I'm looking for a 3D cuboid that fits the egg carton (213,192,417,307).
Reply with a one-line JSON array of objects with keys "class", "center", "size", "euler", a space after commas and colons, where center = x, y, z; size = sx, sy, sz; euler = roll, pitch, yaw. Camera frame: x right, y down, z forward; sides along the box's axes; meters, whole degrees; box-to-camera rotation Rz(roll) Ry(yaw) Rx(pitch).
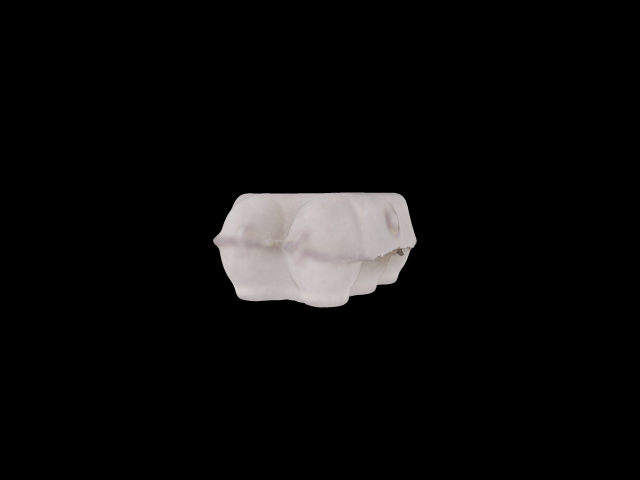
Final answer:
[{"class": "egg carton", "center": [0.004, 0.001, 0.400], "size": [0.107, 0.069, 0.151], "euler": [2, 5, 24]}]
